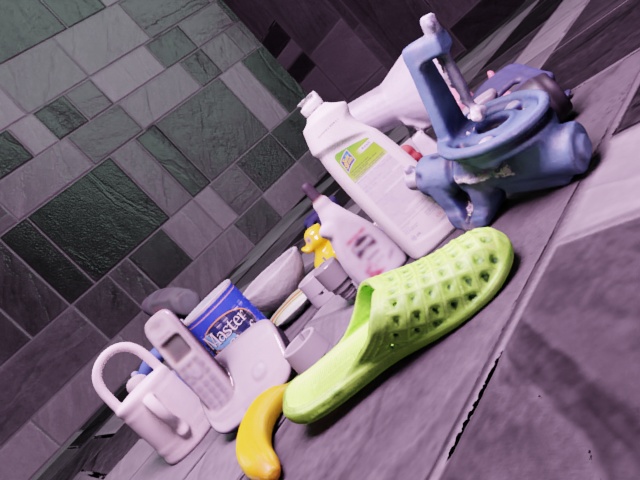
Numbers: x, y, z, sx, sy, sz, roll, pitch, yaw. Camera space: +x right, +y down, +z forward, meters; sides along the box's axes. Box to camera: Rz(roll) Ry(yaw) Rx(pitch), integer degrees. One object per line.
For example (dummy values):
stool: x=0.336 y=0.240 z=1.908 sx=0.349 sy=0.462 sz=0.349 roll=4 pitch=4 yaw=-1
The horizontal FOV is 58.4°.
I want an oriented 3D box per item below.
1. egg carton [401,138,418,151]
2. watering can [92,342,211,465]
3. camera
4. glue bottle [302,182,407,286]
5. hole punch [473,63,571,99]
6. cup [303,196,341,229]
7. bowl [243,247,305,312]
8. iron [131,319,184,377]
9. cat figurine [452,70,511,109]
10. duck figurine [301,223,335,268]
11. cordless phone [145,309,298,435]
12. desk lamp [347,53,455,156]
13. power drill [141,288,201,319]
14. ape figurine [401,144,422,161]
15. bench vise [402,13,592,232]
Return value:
egg carton: x=0.178 y=-0.155 z=1.205 sx=0.107 sy=0.069 sz=0.150 roll=-37 pitch=10 yaw=38
watering can: x=-0.265 y=0.242 z=0.880 sx=0.172 sy=0.194 sz=0.101 roll=-35 pitch=12 yaw=47
camera: x=0.244 y=-0.151 z=0.731 sx=0.136 sy=0.101 sz=0.143 roll=-41 pitch=8 yaw=20
glue bottle: x=0.036 y=-0.011 z=0.773 sx=0.078 sy=0.173 sz=0.037 roll=-46 pitch=9 yaw=-16
hole punch: x=0.287 y=-0.205 z=0.836 sx=0.108 sy=0.091 sz=0.101 roll=-44 pitch=8 yaw=1
cup: x=0.022 y=-0.027 z=1.220 sx=0.091 sy=0.095 sz=0.118 roll=-38 pitch=9 yaw=33
bowl: x=-0.087 y=0.096 z=1.196 sx=0.167 sy=0.075 sz=0.167 roll=-43 pitch=8 yaw=8
iron: x=-0.271 y=0.254 z=1.043 sx=0.258 sy=0.141 sz=0.119 roll=-40 pitch=9 yaw=23
cat figurine: x=0.269 y=-0.236 z=0.996 sx=0.128 sy=0.118 sz=0.067 roll=-43 pitch=8 yaw=6
duck figurine: x=0.011 y=0.004 z=1.147 sx=0.104 sy=0.086 sz=0.077 roll=-43 pitch=8 yaw=3
cordless phone: x=-0.129 y=0.144 z=0.744 sx=0.147 sy=0.185 sz=0.094 roll=-42 pitch=8 yaw=9
desk lamp: x=0.139 y=-0.152 z=0.849 sx=0.203 sy=0.213 sz=0.118 roll=-42 pitch=8 yaw=14
power drill: x=-0.282 y=0.184 z=1.226 sx=0.076 sy=0.208 sz=0.229 roll=-49 pitch=10 yaw=-33
ape figurine: x=0.171 y=-0.129 z=1.015 sx=0.077 sy=0.092 sz=0.076 roll=-41 pitch=9 yaw=20
bench vise: x=0.142 y=-0.114 z=0.611 sx=0.207 sy=0.220 sz=0.122 roll=-37 pitch=10 yaw=38
